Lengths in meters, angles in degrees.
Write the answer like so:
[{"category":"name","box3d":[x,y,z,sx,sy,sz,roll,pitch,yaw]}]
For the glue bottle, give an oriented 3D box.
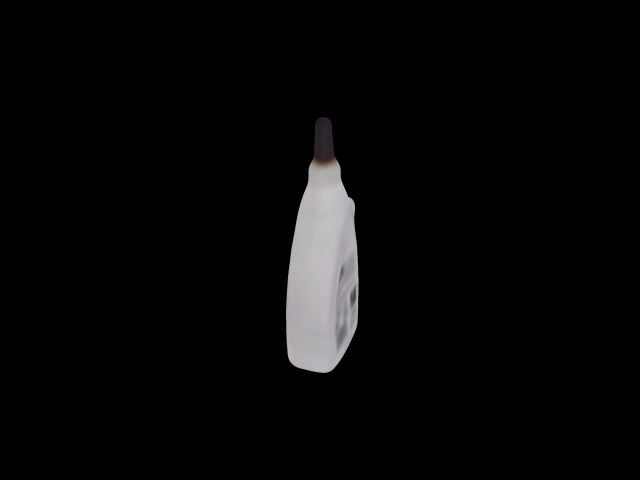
[{"category":"glue bottle","box3d":[0.004,0.001,0.400,0.037,0.173,0.078,8,24,19]}]
